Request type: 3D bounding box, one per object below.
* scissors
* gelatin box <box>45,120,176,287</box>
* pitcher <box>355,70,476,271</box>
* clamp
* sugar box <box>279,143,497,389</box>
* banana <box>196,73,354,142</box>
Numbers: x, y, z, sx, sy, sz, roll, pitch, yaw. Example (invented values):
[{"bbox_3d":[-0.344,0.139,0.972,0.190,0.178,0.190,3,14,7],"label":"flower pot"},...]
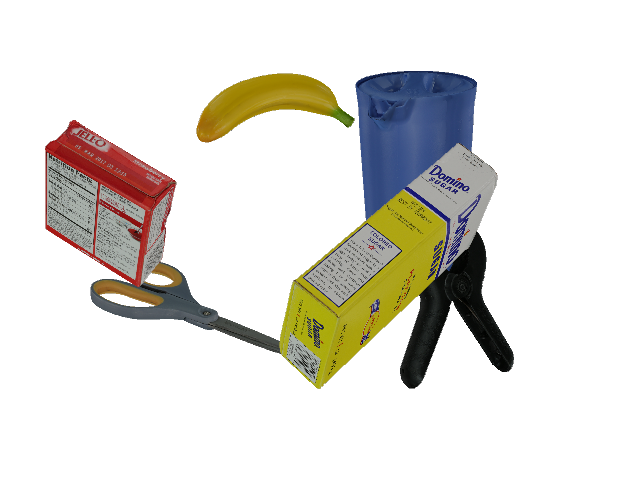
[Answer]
[{"bbox_3d":[-0.103,0.058,0.946,0.202,0.016,0.096,12,28,7],"label":"scissors"},{"bbox_3d":[-0.128,-0.021,0.645,0.073,0.030,0.089,31,-36,7],"label":"gelatin box"},{"bbox_3d":[0.115,-0.070,1.219,0.149,0.243,0.145,-5,22,-9],"label":"pitcher"},{"bbox_3d":[0.109,0.049,0.951,0.120,0.171,0.039,-15,2,-36],"label":"clamp"},{"bbox_3d":[0.048,0.016,0.733,0.176,0.048,0.093,-37,-22,-30],"label":"sugar box"},{"bbox_3d":[-0.053,-0.140,1.095,0.197,0.037,0.070,-12,52,-37],"label":"banana"}]
